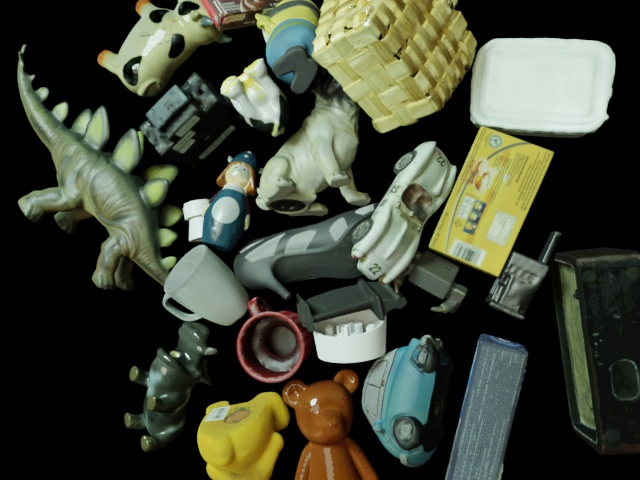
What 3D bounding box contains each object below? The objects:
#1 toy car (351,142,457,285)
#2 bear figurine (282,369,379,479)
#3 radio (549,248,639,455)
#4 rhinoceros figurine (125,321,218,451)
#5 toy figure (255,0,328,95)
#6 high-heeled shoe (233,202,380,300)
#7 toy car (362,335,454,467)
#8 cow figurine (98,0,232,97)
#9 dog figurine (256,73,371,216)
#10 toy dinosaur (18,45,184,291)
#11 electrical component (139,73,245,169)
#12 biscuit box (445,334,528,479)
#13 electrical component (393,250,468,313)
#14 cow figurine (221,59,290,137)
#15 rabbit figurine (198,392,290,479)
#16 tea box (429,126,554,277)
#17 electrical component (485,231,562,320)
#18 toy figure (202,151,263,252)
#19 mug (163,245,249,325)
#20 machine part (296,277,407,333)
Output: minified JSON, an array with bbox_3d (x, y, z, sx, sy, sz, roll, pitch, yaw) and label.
[{"bbox_3d":[0.108,-0.037,0.686,0.073,0.056,0.202,43,68,-25],"label":"toy car"},{"bbox_3d":[0.020,0.278,0.697,0.120,0.132,0.195,-5,91,-11],"label":"bear figurine"},{"bbox_3d":[0.331,0.124,0.628,0.073,0.131,0.229,-8,86,11],"label":"radio"},{"bbox_3d":[-0.205,0.206,0.759,0.073,0.112,0.190,32,110,40],"label":"rhinoceros figurine"},{"bbox_3d":[-0.030,-0.263,0.720,0.089,0.180,0.082,-18,128,4],"label":"toy figure"},{"bbox_3d":[-0.002,-0.002,0.759,0.249,0.086,0.145,-33,37,-14],"label":"high-heeled shoe"},{"bbox_3d":[0.106,0.199,0.693,0.103,0.109,0.161,5,80,30],"label":"toy car"},{"bbox_3d":[-0.220,-0.296,0.796,0.127,0.085,0.195,41,94,17],"label":"cow figurine"},{"bbox_3d":[-0.014,-0.140,0.746,0.172,0.121,0.190,-7,70,12],"label":"dog figurine"},{"bbox_3d":[-0.333,-0.086,0.806,0.198,0.105,0.471,-45,88,0],"label":"toy dinosaur"},{"bbox_3d":[-0.181,-0.166,0.755,0.115,0.134,0.058,-43,79,6],"label":"electrical component"},{"bbox_3d":[0.212,0.225,0.686,0.063,0.059,0.202,14,91,15],"label":"biscuit box"},{"bbox_3d":[0.142,0.052,0.705,0.102,0.078,0.045,26,116,7],"label":"electrical component"},{"bbox_3d":[-0.083,-0.191,0.739,0.068,0.167,0.098,-37,110,3],"label":"cow figurine"},{"bbox_3d":[-0.091,0.314,0.719,0.122,0.162,0.173,-12,103,0],"label":"rabbit figurine"},{"bbox_3d":[0.217,-0.048,0.693,0.098,0.068,0.169,26,92,11],"label":"tea box"},{"bbox_3d":[0.256,0.038,0.678,0.048,0.075,0.119,24,97,12],"label":"electrical component"},{"bbox_3d":[-0.122,-0.061,0.765,0.064,0.058,0.154,24,74,-28],"label":"toy figure"},{"bbox_3d":[-0.160,0.079,0.756,0.109,0.081,0.107,-43,114,11],"label":"mug"},{"bbox_3d":[0.039,0.082,0.707,0.139,0.084,0.039,-12,118,-8],"label":"machine part"}]
